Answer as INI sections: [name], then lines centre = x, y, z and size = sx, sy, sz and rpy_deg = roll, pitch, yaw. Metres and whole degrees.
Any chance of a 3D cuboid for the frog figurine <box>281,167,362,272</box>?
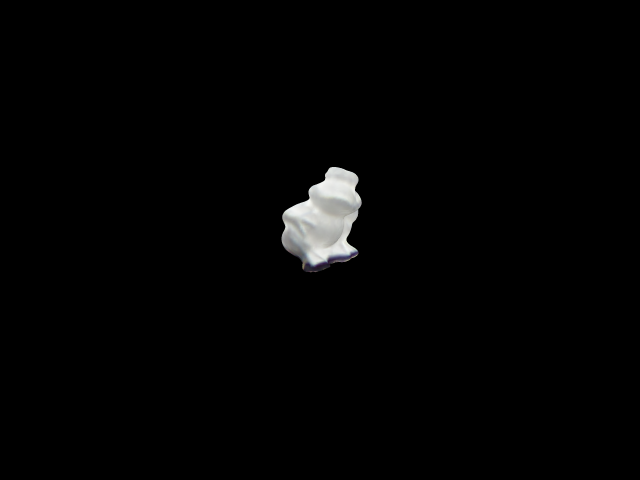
[frog figurine]
centre = 0.003, -0.043, 0.850
size = 0.138, 0.157, 0.124
rpy_deg = -7, 16, -23
